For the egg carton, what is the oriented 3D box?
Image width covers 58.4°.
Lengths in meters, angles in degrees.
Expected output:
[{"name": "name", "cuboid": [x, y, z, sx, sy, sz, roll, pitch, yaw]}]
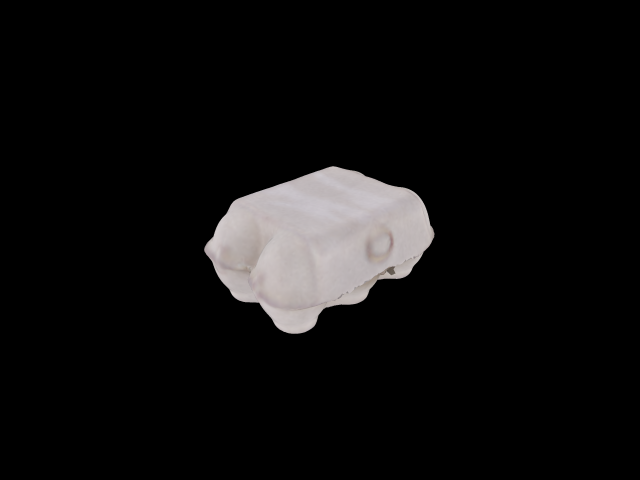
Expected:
[{"name": "egg carton", "cuboid": [0.004, 0.001, 0.400, 0.151, 0.069, 0.107, -25, 37, -38]}]
